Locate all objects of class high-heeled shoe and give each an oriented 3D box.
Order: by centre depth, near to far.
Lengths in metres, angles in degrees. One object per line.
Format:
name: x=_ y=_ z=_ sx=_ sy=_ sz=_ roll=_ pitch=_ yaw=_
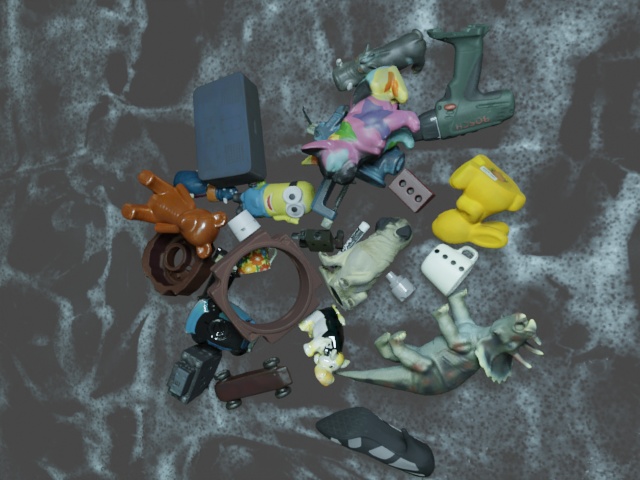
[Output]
high-heeled shoe: x=0.118 y=0.436 z=1.142 sx=0.249 sy=0.086 sz=0.145 roll=-5 pitch=124 yaw=35

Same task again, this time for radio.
radio: x=-0.197 y=-0.230 z=1.156 sx=0.131 sy=0.073 sz=0.229 roll=-12 pitch=75 yaw=19

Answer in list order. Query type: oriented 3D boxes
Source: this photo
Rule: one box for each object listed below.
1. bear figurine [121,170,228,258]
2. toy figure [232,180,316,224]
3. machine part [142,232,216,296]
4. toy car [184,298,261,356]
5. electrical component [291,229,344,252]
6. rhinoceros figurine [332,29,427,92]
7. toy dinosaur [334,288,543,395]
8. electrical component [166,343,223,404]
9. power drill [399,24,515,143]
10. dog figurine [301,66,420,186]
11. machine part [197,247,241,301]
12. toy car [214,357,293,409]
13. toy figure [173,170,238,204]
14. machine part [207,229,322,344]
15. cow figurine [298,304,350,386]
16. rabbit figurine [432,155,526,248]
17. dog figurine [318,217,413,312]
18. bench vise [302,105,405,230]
bear figurine: x=-0.304 y=-0.050 z=1.140 sx=0.196 sy=0.132 sz=0.120 roll=33 pitch=95 yaw=34
toy figure: x=-0.096 y=-0.088 z=1.154 sx=0.180 sy=0.089 sz=0.082 roll=-2 pitch=131 yaw=27
machine part: x=-0.320 y=0.042 z=1.224 sx=0.180 sy=0.056 sz=0.179 roll=-7 pitch=75 yaw=26
toy car: x=-0.210 y=0.179 z=1.193 sx=0.161 sy=0.103 sz=0.109 roll=25 pitch=109 yaw=-12
electrical component: x=-0.001 y=-0.004 z=1.126 sx=0.102 sy=0.078 sz=0.045 roll=-1 pitch=63 yaw=17
rhinoceros figurine: x=0.118 y=-0.343 z=1.054 sx=0.190 sy=0.112 sz=0.073 roll=-21 pitch=89 yaw=9
toy dinosaur: x=0.237 y=0.235 z=1.057 sx=0.405 sy=0.131 sz=0.192 roll=-36 pitch=82 yaw=23
electrical component: x=-0.285 y=0.298 z=1.210 sx=0.058 sy=0.134 sz=0.114 roll=24 pitch=102 yaw=15
power drill: x=0.244 y=-0.291 z=1.010 sx=0.232 sy=0.086 sz=0.207 roll=-4 pitch=109 yaw=13
dog figurine: x=0.061 y=-0.203 z=0.976 sx=0.219 sy=0.108 sz=0.191 roll=-19 pitch=80 yaw=-7
machine part: x=-0.232 y=0.091 z=1.231 sx=0.084 sy=0.039 sz=0.138 roll=26 pitch=99 yaw=7
toy car: x=-0.150 y=0.321 z=1.211 sx=0.202 sy=0.053 sz=0.089 roll=-21 pitch=92 yaw=22
toy figure: x=-0.254 y=-0.120 z=1.214 sx=0.155 sy=0.058 sz=0.064 roll=15 pitch=104 yaw=11
machine part: x=-0.113 y=0.096 z=1.110 sx=0.201 sy=0.087 sz=0.201 roll=-39 pitch=103 yaw=-13
cow figurine: x=0.019 y=0.214 z=1.106 sx=0.098 sy=0.068 sz=0.167 roll=-29 pitch=45 yaw=10
rabbit figurine: x=0.296 y=-0.055 z=1.031 sx=0.162 sy=0.122 sz=0.173 roll=41 pitch=118 yaw=1
dog figurine: x=0.107 y=0.050 z=1.103 sx=0.190 sy=0.172 sz=0.121 roll=-28 pitch=68 yaw=-14
bench vise: x=0.042 y=-0.142 z=1.084 sx=0.224 sy=0.129 sz=0.240 roll=26 pitch=91 yaw=10
